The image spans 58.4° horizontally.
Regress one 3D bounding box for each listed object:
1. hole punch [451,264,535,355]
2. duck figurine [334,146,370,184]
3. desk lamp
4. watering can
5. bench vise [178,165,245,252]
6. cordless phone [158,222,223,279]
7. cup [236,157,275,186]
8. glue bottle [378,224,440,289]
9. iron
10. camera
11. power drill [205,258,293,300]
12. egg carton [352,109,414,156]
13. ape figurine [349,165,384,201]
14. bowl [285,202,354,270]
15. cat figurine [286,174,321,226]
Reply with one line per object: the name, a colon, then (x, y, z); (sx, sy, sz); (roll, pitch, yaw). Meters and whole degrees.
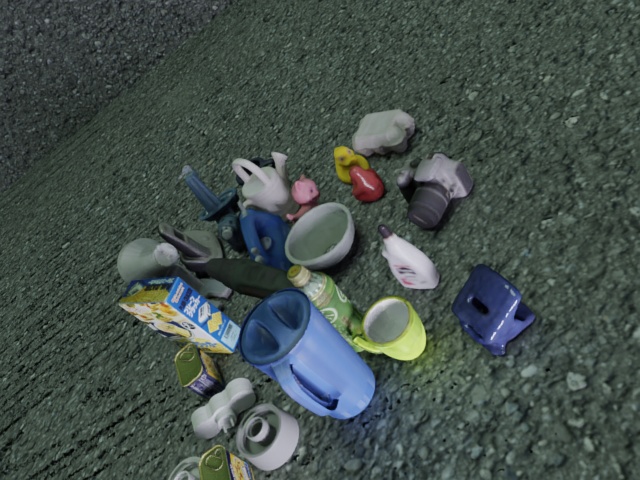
hole punch: (0.264, 0.108, 0.901); (0.101, 0.091, 0.108); (-42, 38, 0)
duck figurine: (0.063, -0.189, 1.364); (0.077, 0.086, 0.104); (-46, 38, -5)
desk lamp: (-0.347, 0.080, 1.352); (0.202, 0.214, 0.118); (0, 54, 40)
watering can: (-0.138, -0.138, 1.398); (0.100, 0.195, 0.173); (-9, 48, 35)
bench vise: (-0.250, -0.089, 1.427); (0.121, 0.220, 0.206); (-47, 38, -7)
cordless phone: (-0.336, -0.003, 1.445); (0.094, 0.186, 0.147); (-39, 38, 4)
cup: (-0.149, -0.163, 1.513); (0.117, 0.095, 0.091); (-25, 41, 20)
glue bottle: (0.145, 0.027, 1.014); (0.077, 0.174, 0.037); (-5, 51, 38)
iron: (-0.125, 0.020, 1.278); (0.118, 0.142, 0.257); (-34, 38, 9)
camera: (0.209, -0.100, 1.142); (0.142, 0.101, 0.137); (6, 58, 43)
power drill: (-0.092, 0.111, 1.107); (0.228, 0.209, 0.076); (3, 56, 42)
egg carton: (0.150, -0.254, 1.366); (0.149, 0.070, 0.107); (0, 54, 40)
ape figurine: (0.097, -0.132, 1.276); (0.078, 0.092, 0.076); (-46, 38, -5)
bowl: (0.011, 0.004, 1.231); (0.167, 0.075, 0.167); (-23, 42, 22)
cat figurine: (-0.038, -0.086, 1.325); (0.067, 0.118, 0.128); (4, 57, 43)
